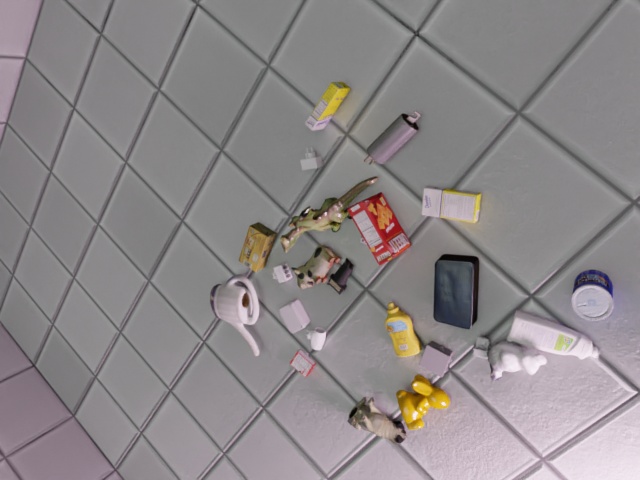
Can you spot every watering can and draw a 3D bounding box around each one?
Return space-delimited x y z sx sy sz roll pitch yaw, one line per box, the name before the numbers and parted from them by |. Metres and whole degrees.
watering can | -0.348 0.308 2.145 0.224 0.105 0.344 3 103 30

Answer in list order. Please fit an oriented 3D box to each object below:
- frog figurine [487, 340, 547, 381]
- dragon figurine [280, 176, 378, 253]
frog figurine | 0.606 0.363 1.595 0.156 0.137 0.125 -43 51 50
dragon figurine | 0.005 -0.089 1.775 0.403 0.245 0.123 -43 76 32
